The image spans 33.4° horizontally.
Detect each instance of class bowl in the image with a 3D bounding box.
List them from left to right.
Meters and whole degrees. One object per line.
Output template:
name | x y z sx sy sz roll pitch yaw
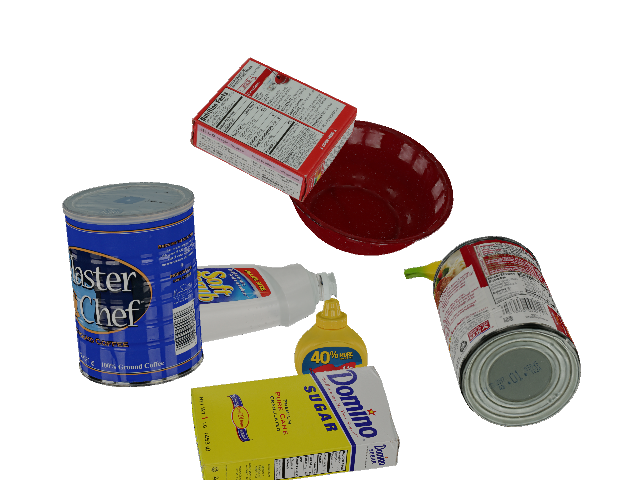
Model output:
bowl | 0.037 -0.038 0.984 0.162 0.162 0.055 0 -43 -16

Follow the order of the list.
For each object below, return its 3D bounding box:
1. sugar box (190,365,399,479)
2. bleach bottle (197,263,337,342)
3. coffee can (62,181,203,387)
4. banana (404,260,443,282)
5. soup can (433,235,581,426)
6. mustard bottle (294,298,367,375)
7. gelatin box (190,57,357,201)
sugar box | -0.025 0.168 0.966 0.176 0.048 0.093 -8 43 -8
bleach bottle | -0.109 0.063 1.168 0.250 0.068 0.102 -9 36 -8
coffee can | -0.149 0.033 0.860 0.103 0.140 0.103 -2 17 0
banana | 0.171 0.067 1.118 0.069 0.037 0.198 -36 39 -13
soup can | 0.106 0.050 0.616 0.068 0.068 0.102 0 28 -3
mustard bottle | 0.014 0.169 1.405 0.096 0.192 0.058 -1 16 -5
gelatin box | -0.031 -0.076 0.717 0.089 0.073 0.030 27 -35 12
